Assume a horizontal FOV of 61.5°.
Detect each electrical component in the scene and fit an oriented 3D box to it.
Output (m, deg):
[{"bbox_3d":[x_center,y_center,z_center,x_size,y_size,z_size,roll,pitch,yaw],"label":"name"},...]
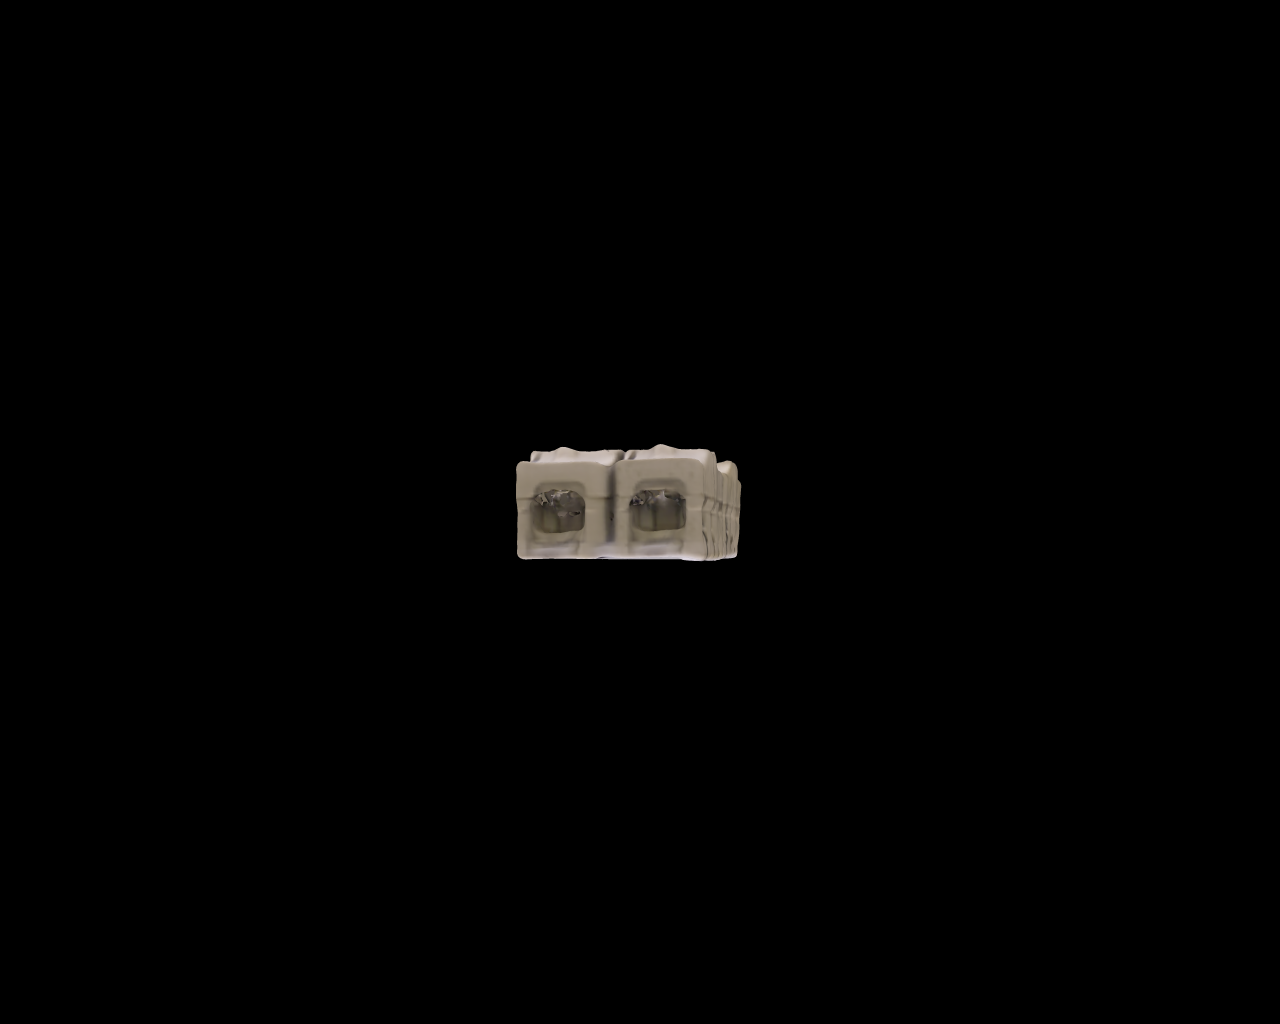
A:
[{"bbox_3d":[0.001,-0.003,0.650,0.105,0.060,0.186,0,-2,11],"label":"electrical component"}]
